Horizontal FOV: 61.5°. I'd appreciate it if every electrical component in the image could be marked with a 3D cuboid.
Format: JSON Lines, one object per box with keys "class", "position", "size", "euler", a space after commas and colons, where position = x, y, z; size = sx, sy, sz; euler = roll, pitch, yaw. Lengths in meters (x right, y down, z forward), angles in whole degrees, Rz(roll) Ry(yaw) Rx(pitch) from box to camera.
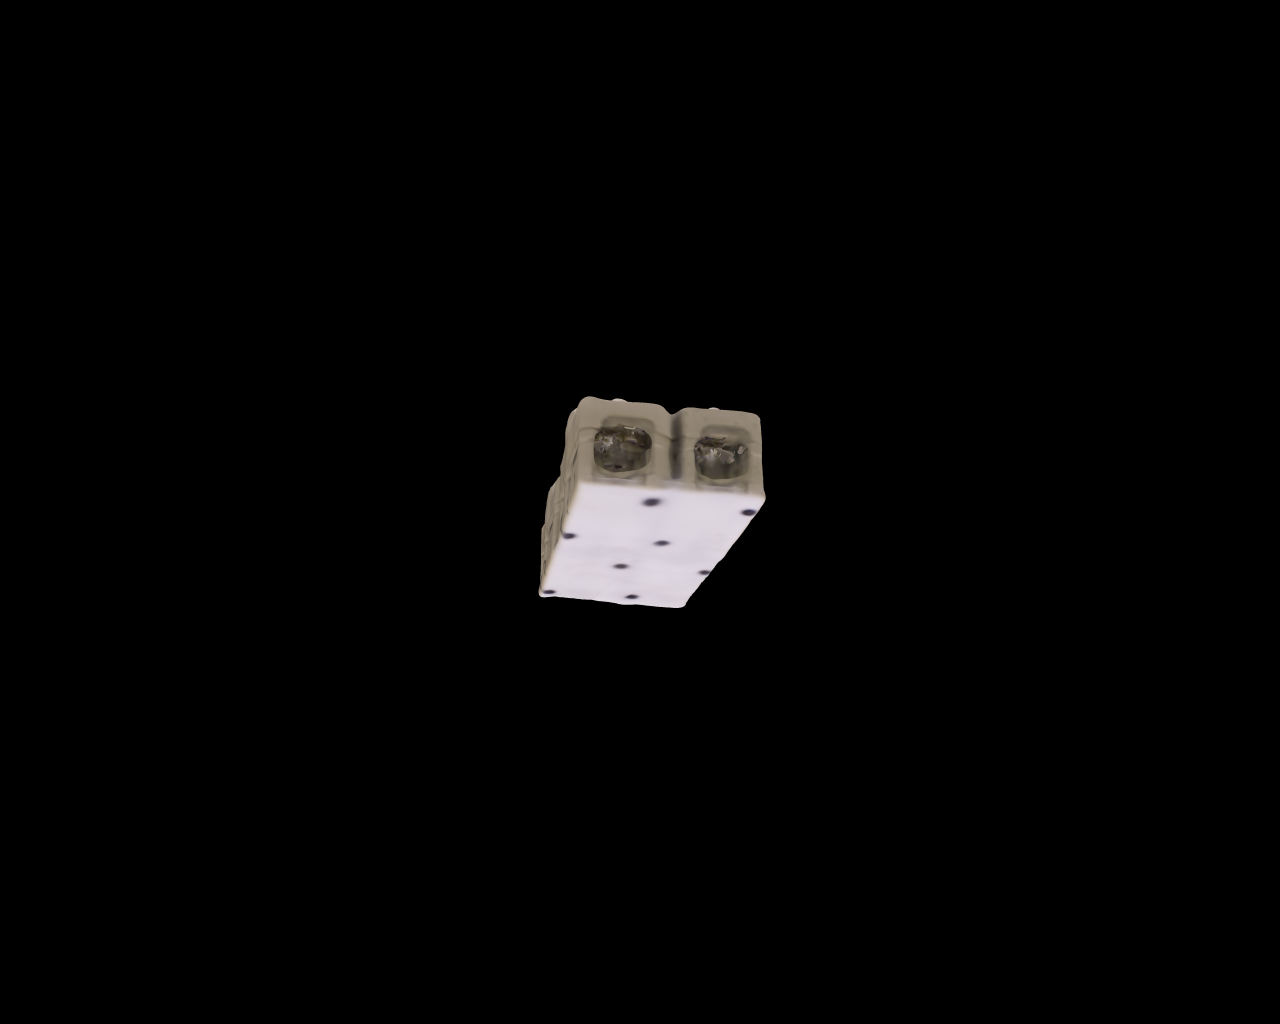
{"class": "electrical component", "position": [0.001, -0.003, 0.650], "size": [0.105, 0.060, 0.186], "euler": [5, -24, -10]}
